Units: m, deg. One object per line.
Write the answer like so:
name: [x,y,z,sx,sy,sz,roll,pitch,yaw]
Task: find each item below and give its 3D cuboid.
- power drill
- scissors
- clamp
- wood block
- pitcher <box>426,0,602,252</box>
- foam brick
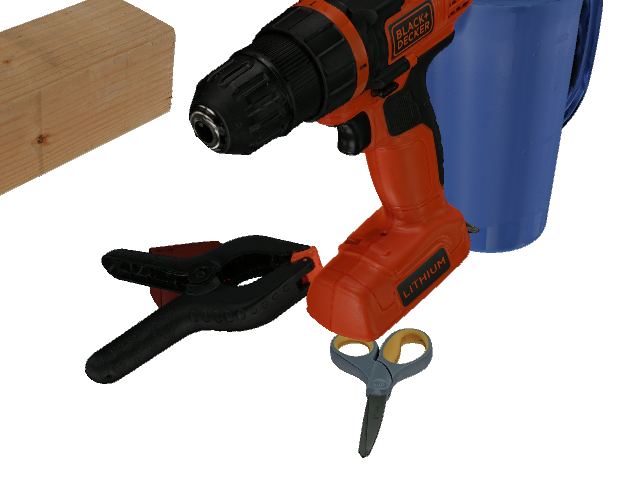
power drill: [0.019,-0.041,0.546,0.057,0.187,0.184,26,49,36]
scissors: [0.031,0.114,0.858,0.096,0.016,0.201,7,22,23]
clamp: [-0.083,0.043,0.731,0.172,0.120,0.039,-9,-42,16]
wood block: [-0.228,-0.129,0.912,0.090,0.091,0.205,31,42,24]
pitcher: [0.160,-0.118,0.927,0.149,0.243,0.145,6,33,12]
foam brick: [-0.133,0.035,1.093,0.078,0.051,0.053,-7,20,-20]
